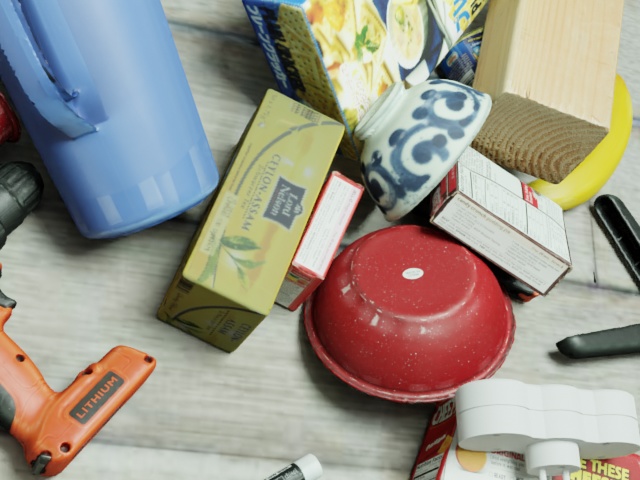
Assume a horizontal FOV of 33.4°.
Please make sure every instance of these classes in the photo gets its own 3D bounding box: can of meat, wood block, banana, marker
[{"bbox_3d":[0.166,-0.147,0.948,0.101,0.058,0.084,-23,76,-27],"label":"can of meat"},{"bbox_3d":[0.188,-0.163,0.878,0.090,0.090,0.206,19,60,-7],"label":"wood block"},{"bbox_3d":[0.236,-0.080,0.957,0.069,0.037,0.197,47,61,3],"label":"banana"},{"bbox_3d":[-0.052,0.185,0.747,0.120,0.020,0.020,-25,79,-27],"label":"marker"}]

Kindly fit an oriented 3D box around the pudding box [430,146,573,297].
[{"bbox_3d":[0.138,-0.019,0.822,0.113,0.039,0.090,31,31,-11],"label":"pudding box"}]

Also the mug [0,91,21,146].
[{"bbox_3d":[-0.279,-0.084,0.743,0.117,0.093,0.081,30,63,23],"label":"mug"}]

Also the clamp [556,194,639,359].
[{"bbox_3d":[0.305,0.060,0.924,0.209,0.036,0.164,23,62,-13],"label":"clamp"}]

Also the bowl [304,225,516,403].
[{"bbox_3d":[0.068,0.040,0.795,0.162,0.055,0.162,0,47,0],"label":"bowl"}]

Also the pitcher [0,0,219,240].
[{"bbox_3d":[-0.163,-0.125,0.729,0.149,0.145,0.243,-30,106,-32],"label":"pitcher"}]

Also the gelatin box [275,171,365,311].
[{"bbox_3d":[-0.005,0.001,0.811,0.030,0.073,0.089,27,62,-7],"label":"gelatin box"}]

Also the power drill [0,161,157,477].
[{"bbox_3d":[-0.205,0.053,0.726,0.187,0.057,0.184,40,59,1],"label":"power drill"}]

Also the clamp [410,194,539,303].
[{"bbox_3d":[0.135,-0.029,0.893,0.120,0.039,0.171,-43,89,-13],"label":"clamp"}]

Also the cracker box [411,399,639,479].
[{"bbox_3d":[0.136,0.230,0.770,0.164,0.072,0.213,27,61,-9],"label":"cracker box"}]
